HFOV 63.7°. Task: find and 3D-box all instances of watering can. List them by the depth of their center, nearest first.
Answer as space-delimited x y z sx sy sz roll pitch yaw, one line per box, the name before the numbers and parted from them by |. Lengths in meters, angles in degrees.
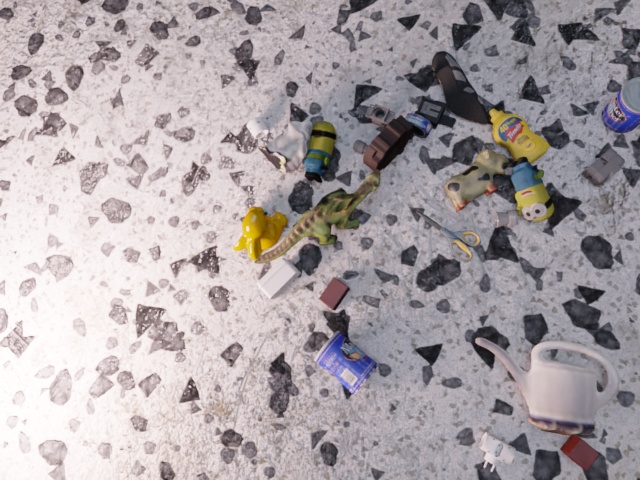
watering can | 0.562 0.362 1.291 0.348 0.226 0.103 6 -11 9

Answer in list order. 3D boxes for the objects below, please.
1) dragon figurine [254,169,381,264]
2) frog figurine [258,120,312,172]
dragon figurine | 0.004 -0.070 1.387 0.414 0.123 0.238 -32 -17 -19
frog figurine | -0.083 -0.285 1.538 0.161 0.120 0.138 -46 33 -19
